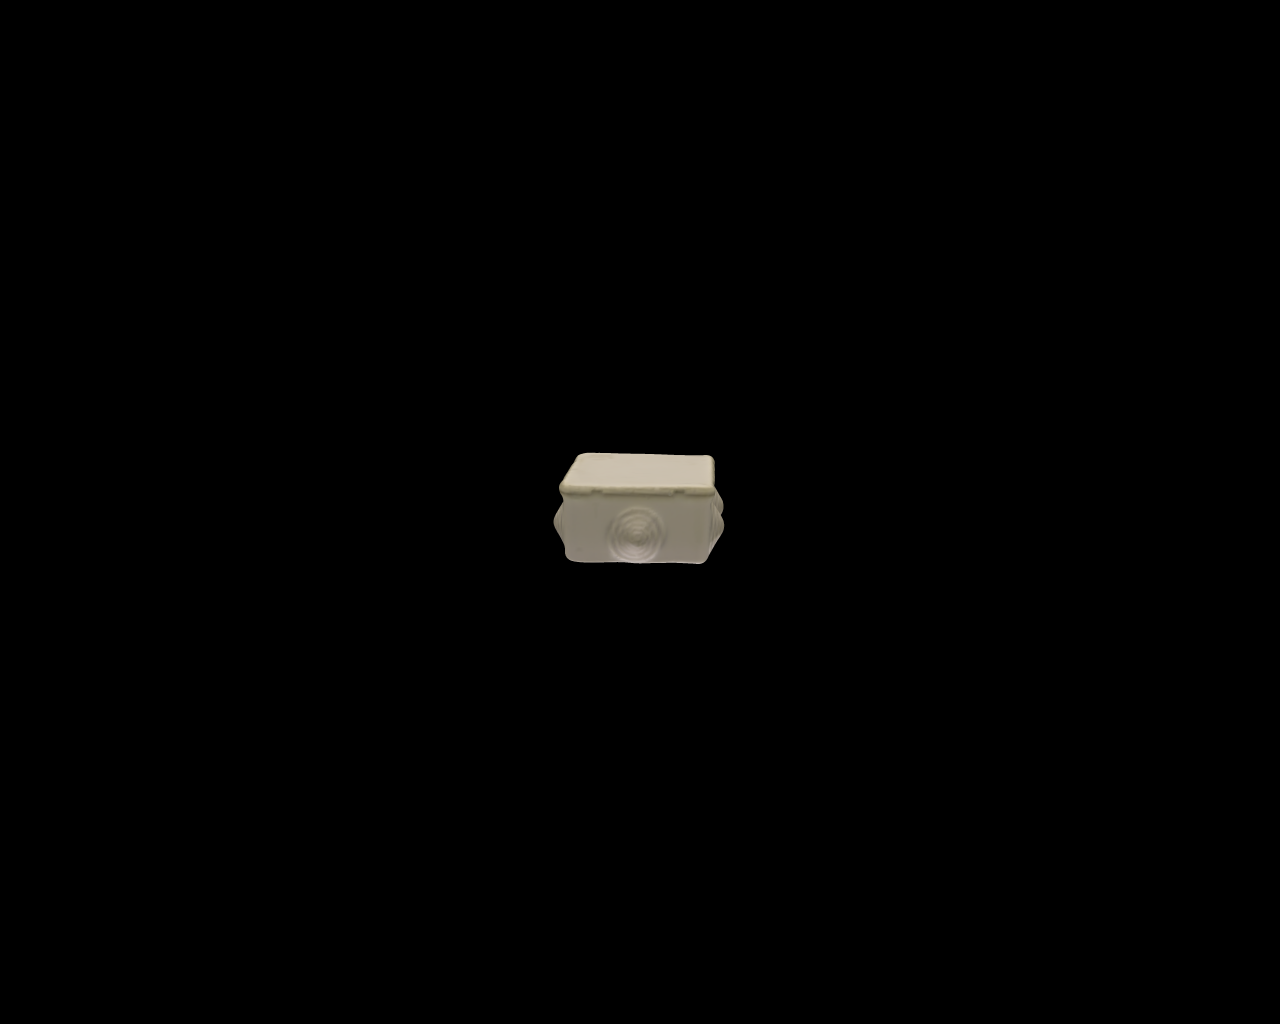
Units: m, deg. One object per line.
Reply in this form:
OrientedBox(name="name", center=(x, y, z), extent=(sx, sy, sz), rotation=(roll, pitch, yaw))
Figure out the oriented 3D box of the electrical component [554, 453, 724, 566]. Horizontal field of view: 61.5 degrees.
OrientedBox(name="electrical component", center=(0.001, -0.003, 0.650), extent=(0.100, 0.048, 0.100), rotation=(1, 16, 4))
